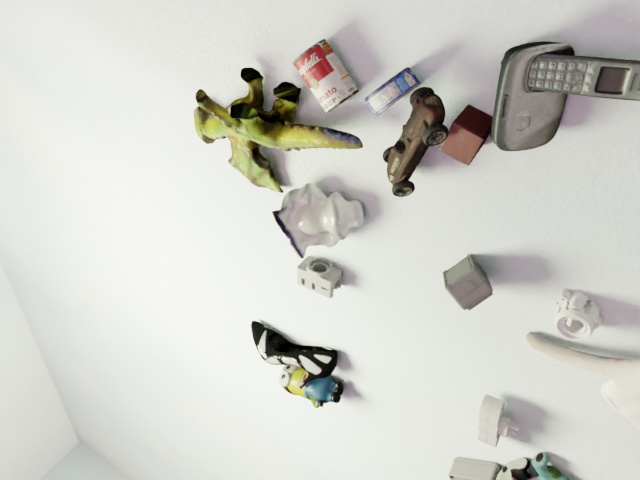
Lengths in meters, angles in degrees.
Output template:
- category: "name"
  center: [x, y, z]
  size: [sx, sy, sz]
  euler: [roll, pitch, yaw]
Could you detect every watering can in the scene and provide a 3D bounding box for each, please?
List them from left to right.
- category: "watering can"
  center: [0.503, 0.229, 0.796]
  size: [0.350, 0.105, 0.219]
  euler: [34, 156, 18]

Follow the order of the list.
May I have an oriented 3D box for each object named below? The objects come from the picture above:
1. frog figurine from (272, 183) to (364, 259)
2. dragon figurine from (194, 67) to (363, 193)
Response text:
- category: "frog figurine"
  center: [0.003, -0.051, 1.015]
  size: [0.159, 0.123, 0.137]
  euler: [-25, 96, 7]
- category: "dragon figurine"
  center: [-0.105, -0.187, 1.005]
  size: [0.413, 0.124, 0.237]
  euler: [30, 151, 19]
